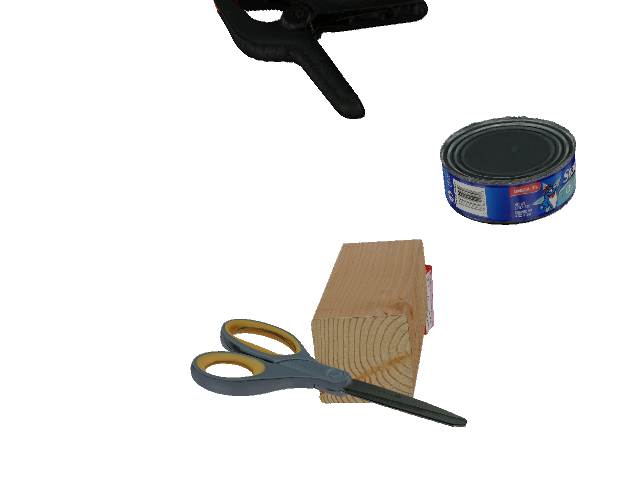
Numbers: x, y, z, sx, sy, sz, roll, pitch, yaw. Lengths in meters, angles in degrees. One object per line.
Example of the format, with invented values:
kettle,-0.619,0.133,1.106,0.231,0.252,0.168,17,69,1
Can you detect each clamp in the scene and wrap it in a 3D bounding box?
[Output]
clamp,-0.004,-0.173,0.841,0.172,0.120,0.039,33,-25,20

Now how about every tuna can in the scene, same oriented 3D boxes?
tuna can,0.121,-0.046,0.688,0.086,0.034,0.086,-8,32,5

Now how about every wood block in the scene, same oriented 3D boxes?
wood block,0.055,0.076,1.076,0.091,0.090,0.206,-3,19,10

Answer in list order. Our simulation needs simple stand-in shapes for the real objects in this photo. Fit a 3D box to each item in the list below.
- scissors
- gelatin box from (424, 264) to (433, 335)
scissors,-0.008,0.102,0.737,0.202,0.016,0.096,24,33,38
gelatin box,0.103,0.069,1.339,0.073,0.089,0.030,10,31,27
